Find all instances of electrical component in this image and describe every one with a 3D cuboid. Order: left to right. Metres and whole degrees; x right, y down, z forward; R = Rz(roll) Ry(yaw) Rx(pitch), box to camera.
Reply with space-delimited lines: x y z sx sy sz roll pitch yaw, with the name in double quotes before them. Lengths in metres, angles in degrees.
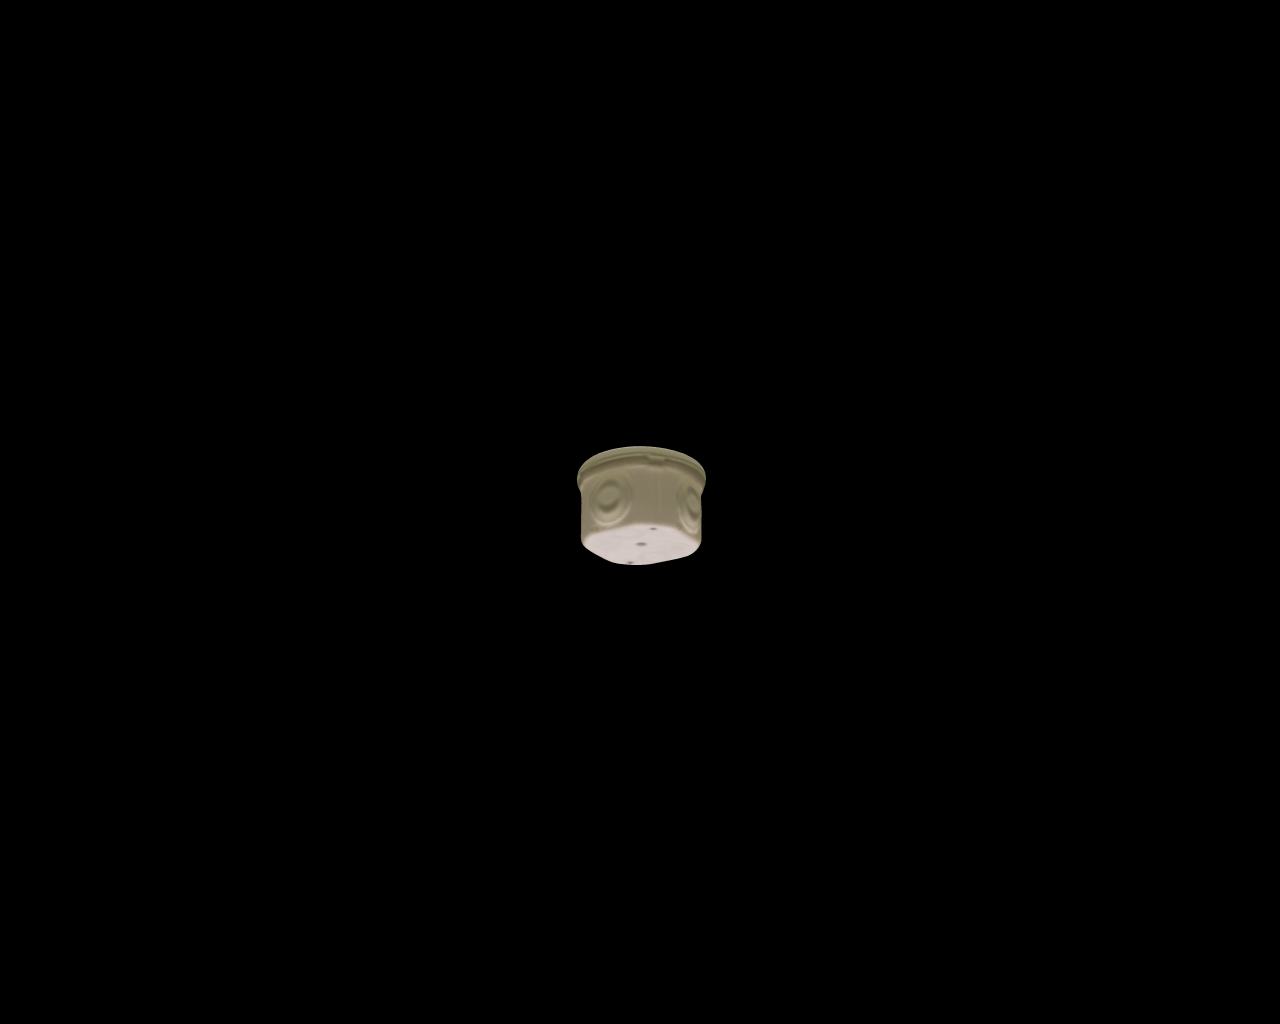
"electrical component" 0.001 -0.003 0.650 0.080 0.051 0.080 0 -22 0
